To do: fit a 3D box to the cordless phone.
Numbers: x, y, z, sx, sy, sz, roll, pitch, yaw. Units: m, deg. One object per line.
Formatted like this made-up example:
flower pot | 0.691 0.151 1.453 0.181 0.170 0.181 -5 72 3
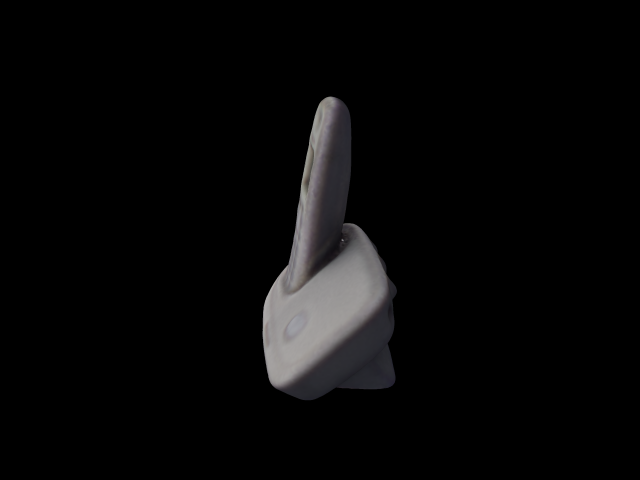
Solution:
cordless phone | 0.004 0.001 0.400 0.094 0.185 0.147 -4 24 -9
